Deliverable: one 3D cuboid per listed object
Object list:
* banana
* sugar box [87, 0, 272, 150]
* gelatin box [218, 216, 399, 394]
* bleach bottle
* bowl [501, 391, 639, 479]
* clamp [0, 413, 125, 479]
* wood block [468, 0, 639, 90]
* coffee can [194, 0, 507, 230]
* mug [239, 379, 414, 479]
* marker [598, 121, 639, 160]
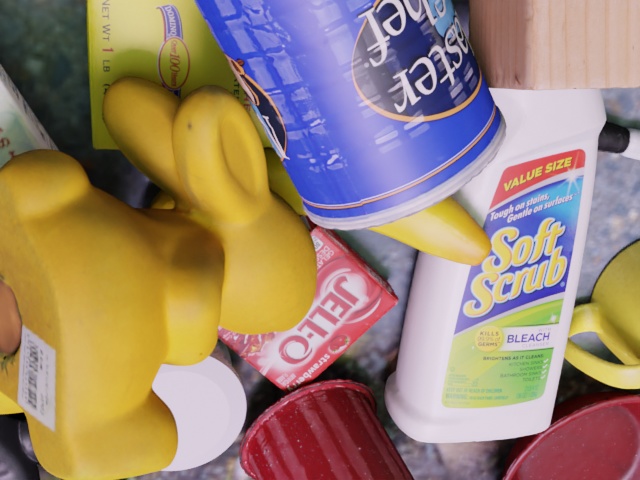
[{"bbox_3d":[-0.009,-0.017,0.571,0.198,0.037,0.069,-3,102,8],"label":"banana"},{"bbox_3d":[-0.028,-0.095,0.544,0.176,0.048,0.093,-1,115,-10],"label":"sugar box"},{"bbox_3d":[-0.011,0.038,0.619,0.089,0.030,0.073,-42,116,10],"label":"gelatin box"},{"bbox_3d":[0.100,-0.009,0.602,0.102,0.068,0.251,-1,113,-14],"label":"bleach bottle"},{"bbox_3d":[0.181,0.157,0.699,0.162,0.055,0.162,-4,115,-9],"label":"bowl"},{"bbox_3d":[-0.166,0.118,0.583,0.039,0.120,0.171,-19,114,17],"label":"clamp"},{"bbox_3d":[0.122,-0.173,0.484,0.090,0.091,0.206,-3,100,-10],"label":"wood block"},{"bbox_3d":[0.010,-0.090,0.473,0.103,0.103,0.140,-28,116,2],"label":"coffee can"},{"bbox_3d":[0.014,0.150,0.637,0.093,0.081,0.117,-34,138,1],"label":"mug"},{"bbox_3d":[0.206,-0.052,0.627,0.121,0.020,0.020,10,112,-16],"label":"marker"}]
